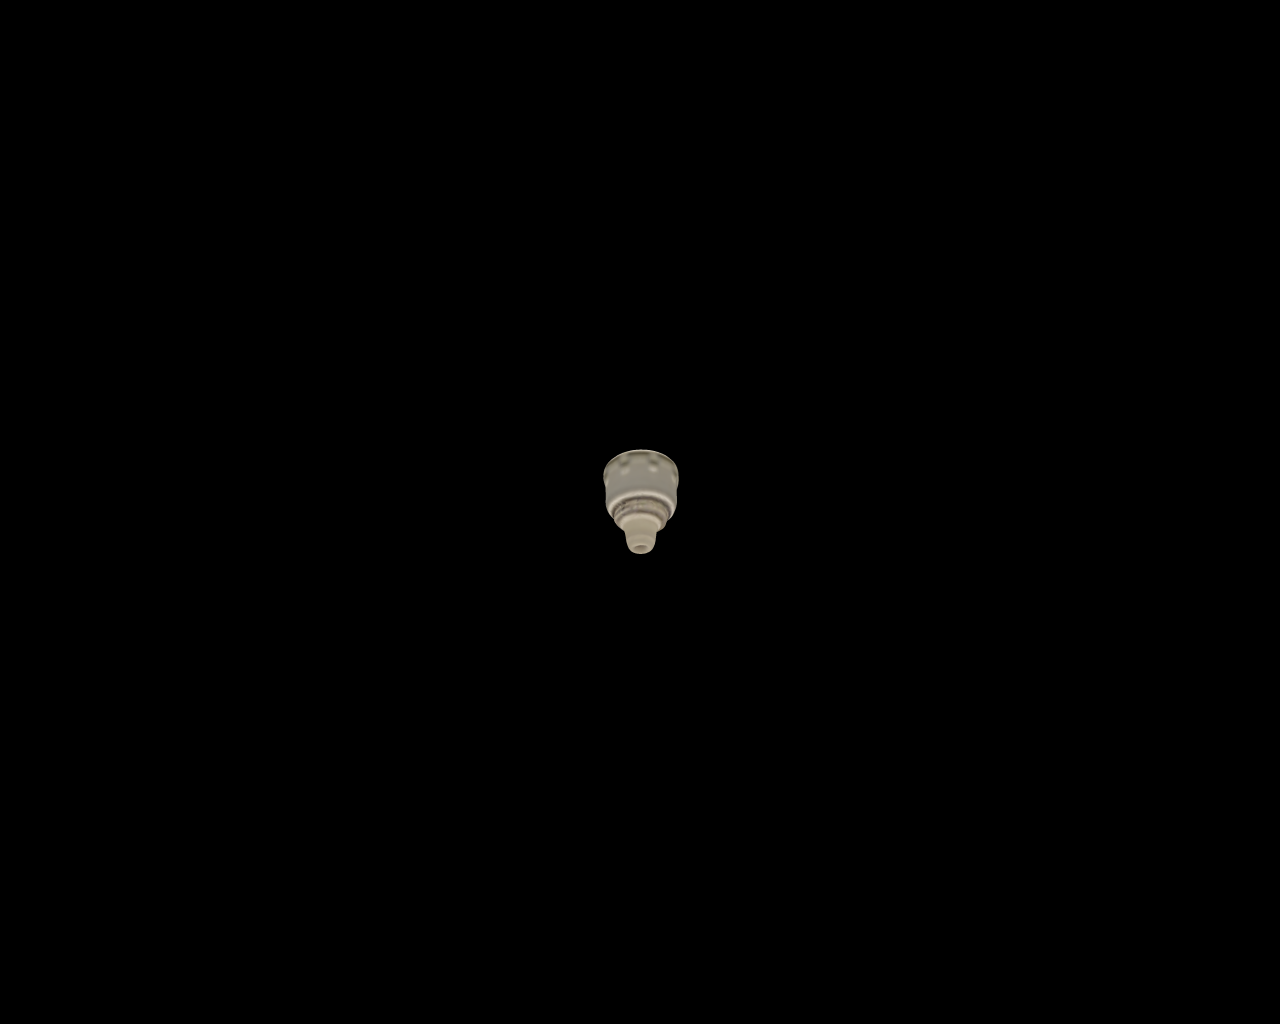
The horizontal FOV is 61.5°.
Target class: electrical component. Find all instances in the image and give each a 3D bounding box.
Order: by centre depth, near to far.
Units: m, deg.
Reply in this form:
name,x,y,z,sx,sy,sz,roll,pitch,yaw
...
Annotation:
name,x,y,z,sx,sy,sz,roll,pitch,yaw
electrical component,0.001,-0.003,0.650,0.048,0.062,0.048,0,-34,0
